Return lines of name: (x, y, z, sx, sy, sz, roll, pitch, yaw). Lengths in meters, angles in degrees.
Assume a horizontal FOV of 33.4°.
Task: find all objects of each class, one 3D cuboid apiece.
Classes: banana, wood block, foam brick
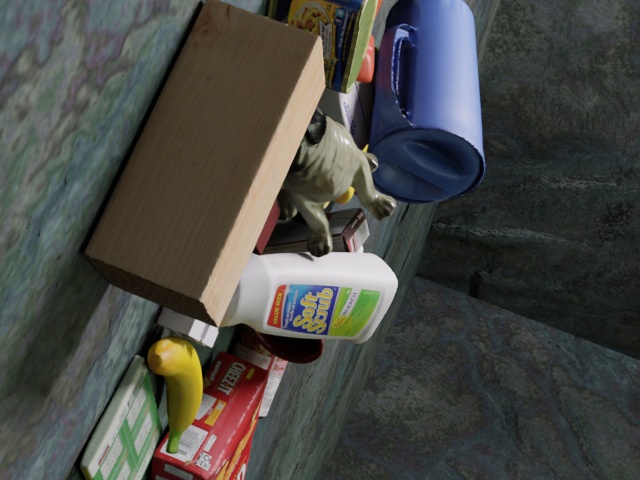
banana: (-0.132, 0.132, 0.993, 0.198, 0.037, 0.069, 91, 2, -56)
wood block: (-0.077, -0.054, 0.768, 0.090, 0.091, 0.206, 81, 31, -73)
foam brick: (-0.072, -0.026, 0.978, 0.078, 0.053, 0.051, 74, 38, -72)

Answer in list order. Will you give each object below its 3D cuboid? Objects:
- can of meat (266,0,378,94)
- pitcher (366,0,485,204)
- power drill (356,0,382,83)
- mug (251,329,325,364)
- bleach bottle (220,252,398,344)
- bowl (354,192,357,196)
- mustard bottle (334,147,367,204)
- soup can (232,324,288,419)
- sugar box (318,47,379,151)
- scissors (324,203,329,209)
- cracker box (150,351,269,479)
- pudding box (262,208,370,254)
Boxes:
can of meat: (-0.001, -0.187, 0.940, 0.057, 0.084, 0.102, -59, 166, -48)
pitcher: (0.119, -0.177, 1.227, 0.149, 0.145, 0.242, 115, -15, -54)
power drill: (0.055, -0.261, 1.093, 0.184, 0.057, 0.188, -82, -170, -66)
mug: (-0.033, 0.076, 1.237, 0.081, 0.117, 0.093, -57, 180, -42)
bleach bottle: (-0.033, 0.060, 1.088, 0.250, 0.068, 0.103, 2, 126, -47)
bowl: (0.067, -0.135, 1.535, 0.162, 0.055, 0.162, 22, 89, -81)
mustard bottle: (0.048, -0.148, 1.384, 0.096, 0.058, 0.191, 70, 41, -64)
soup can: (-0.079, 0.157, 1.294, 0.068, 0.068, 0.102, 15, 97, -81)
sugar box: (0.035, -0.158, 1.238, 0.176, 0.048, 0.093, -48, 128, -60)
scissors: (-0.008, -0.047, 1.419, 0.201, 0.016, 0.096, -58, 165, -49)
cracker box: (-0.130, 0.257, 1.207, 0.164, 0.072, 0.214, -59, 167, -46)
pudding box: (-0.008, 0.001, 1.231, 0.090, 0.114, 0.039, -52, 128, -62)
